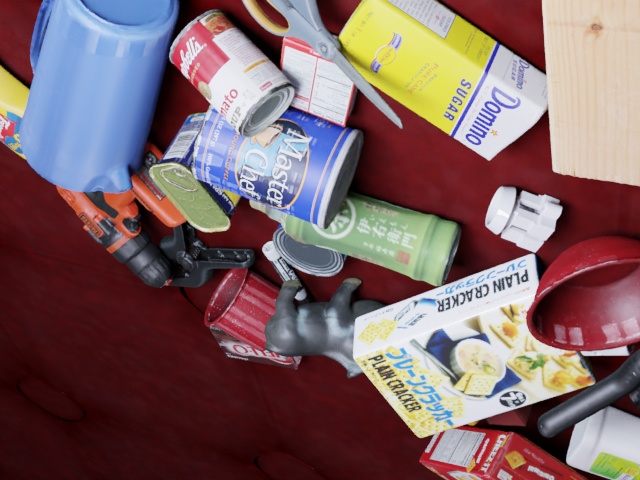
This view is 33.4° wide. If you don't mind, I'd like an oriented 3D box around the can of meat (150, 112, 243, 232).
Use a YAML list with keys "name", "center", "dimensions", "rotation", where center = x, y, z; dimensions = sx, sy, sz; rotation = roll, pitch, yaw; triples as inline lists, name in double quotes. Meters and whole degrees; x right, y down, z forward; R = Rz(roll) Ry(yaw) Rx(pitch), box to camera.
- name: "can of meat"
  center: [-0.120, -0.073, 1.132]
  dimensions: [0.058, 0.083, 0.102]
  rotation: [-5, 136, 39]

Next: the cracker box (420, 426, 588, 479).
- name: "cracker box"
  center: [0.245, 0.303, 1.357]
  dimensions: [0.164, 0.072, 0.214]
  rotation: [33, 165, -11]

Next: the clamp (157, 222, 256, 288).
- name: "clamp"
  center: [-0.149, 0.021, 1.321]
  dimensions: [0.120, 0.039, 0.172]
  rotation: [40, 147, 2]

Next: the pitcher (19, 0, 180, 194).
- name: "pitcher"
  center: [-0.221, -0.171, 1.044]
  dimensions: [0.149, 0.145, 0.243]
  rotation: [19, 145, -10]

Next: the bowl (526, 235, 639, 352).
- name: "bowl"
  center: [0.272, 0.044, 1.017]
  dimensions: [0.162, 0.055, 0.162]
  rotation: [-3, 144, -2]

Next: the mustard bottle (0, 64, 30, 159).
- name: "mustard bottle"
  center: [-0.353, -0.146, 1.218]
  dimensions: [0.191, 0.058, 0.096]
  rotation: [41, 146, -22]

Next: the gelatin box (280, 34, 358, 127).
- name: "gelatin box"
  center: [0.001, -0.153, 0.988]
  dimensions: [0.073, 0.030, 0.089]
  rotation: [21, 147, 6]

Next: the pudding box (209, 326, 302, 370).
- name: "pudding box"
  center: [-0.085, 0.128, 1.426]
  dimensions: [0.114, 0.039, 0.090]
  rotation: [8, 144, 26]

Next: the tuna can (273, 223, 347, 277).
- name: "tuna can"
  center: [-0.008, 0.001, 1.203]
  dimensions: [0.086, 0.033, 0.086]
  rotation: [18, 146, 13]

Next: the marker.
- name: "marker"
  center: [-0.035, 0.047, 1.300]
  dimensions: [0.020, 0.020, 0.121]
  rotation: [1, 139, 34]

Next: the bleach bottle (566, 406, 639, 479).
- name: "bleach bottle"
  center: [0.423, 0.267, 1.246]
  dimensions: [0.251, 0.068, 0.102]
  rotation: [19, 149, 8]

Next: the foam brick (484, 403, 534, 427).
- name: "foam brick"
  center: [0.217, 0.169, 1.239]
  dimensions: [0.053, 0.078, 0.051]
  rotation: [-5, 137, 41]

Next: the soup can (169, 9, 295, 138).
- name: "soup can"
  center: [-0.080, -0.152, 0.979]
  dimensions: [0.102, 0.068, 0.069]
  rotation: [47, 149, 12]

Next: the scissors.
- name: "scissors"
  center: [0.004, -0.181, 0.893]
  dimensions: [0.202, 0.016, 0.096]
  rotation: [38, 140, 26]

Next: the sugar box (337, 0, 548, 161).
- name: "sugar box"
  center: [0.103, -0.146, 0.912]
  dimensions: [0.176, 0.048, 0.093]
  rotation: [33, 148, -7]

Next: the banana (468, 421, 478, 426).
- name: "banana"
  center: [0.125, 0.166, 1.329]
  dimensions: [0.197, 0.037, 0.070]
  rotation: [28, 134, -6]

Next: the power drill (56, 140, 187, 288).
- name: "power drill"
  center: [-0.215, -0.030, 1.252]
  dimensions: [0.184, 0.057, 0.188]
  rotation: [48, 145, -12]

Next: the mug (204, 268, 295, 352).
- name: "mug"
  center: [-0.088, 0.084, 1.336]
  dimensions: [0.081, 0.093, 0.117]
  rotation: [33, 177, -19]

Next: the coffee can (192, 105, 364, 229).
- name: "coffee can"
  center: [-0.041, -0.083, 1.047]
  dimensions: [0.140, 0.102, 0.103]
  rotation: [21, 147, 8]

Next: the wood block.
- name: "wood block"
  center: [0.222, -0.144, 0.792]
  dimensions: [0.091, 0.090, 0.206]
  rotation: [11, 144, 24]

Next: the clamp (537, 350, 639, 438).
- name: "clamp"
  center: [0.340, 0.136, 1.106]
  dimensions: [0.210, 0.164, 0.036]
  rotation: [-49, 59, 40]
